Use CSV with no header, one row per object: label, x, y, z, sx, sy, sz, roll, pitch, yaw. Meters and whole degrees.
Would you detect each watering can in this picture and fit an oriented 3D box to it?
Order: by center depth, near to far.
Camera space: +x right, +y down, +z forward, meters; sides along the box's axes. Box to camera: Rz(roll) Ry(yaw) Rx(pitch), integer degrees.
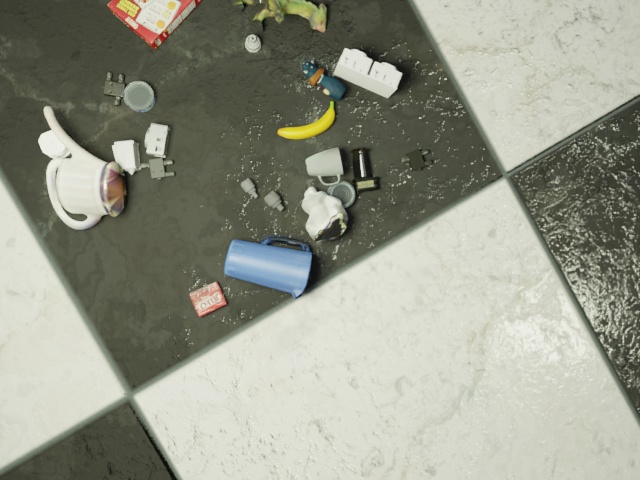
watering can,-0.653,-0.188,1.418,0.224,0.105,0.342,5,110,8

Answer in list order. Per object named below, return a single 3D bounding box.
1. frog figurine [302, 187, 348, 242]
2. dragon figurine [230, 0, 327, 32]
frog figurine,0.005,-0.078,1.540,0.122,0.162,0.135,9,124,-42
dragon figurine,-0.141,-0.772,1.549,0.409,0.121,0.246,45,67,-6
